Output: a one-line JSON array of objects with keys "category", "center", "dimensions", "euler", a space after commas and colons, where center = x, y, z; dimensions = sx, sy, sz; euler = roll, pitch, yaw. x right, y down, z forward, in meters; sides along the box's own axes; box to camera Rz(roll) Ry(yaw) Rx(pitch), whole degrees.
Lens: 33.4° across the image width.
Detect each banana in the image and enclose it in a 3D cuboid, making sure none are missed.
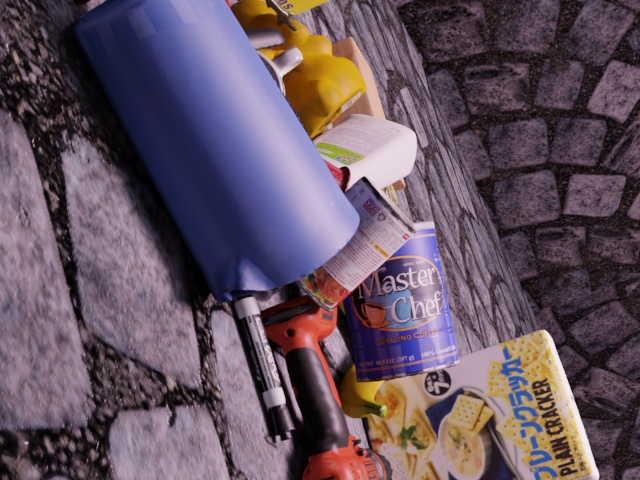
[{"category": "banana", "center": [0.064, 0.141, 1.119], "dimensions": [0.197, 0.070, 0.037], "euler": [-46, 136, -61]}]

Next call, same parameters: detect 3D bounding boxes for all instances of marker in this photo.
[{"category": "marker", "center": [-0.045, 0.107, 0.881], "dimensions": [0.020, 0.020, 0.121], "euler": [23, 47, -71]}]

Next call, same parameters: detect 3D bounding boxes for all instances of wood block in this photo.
[{"category": "wood block", "center": [0.039, -0.159, 1.450], "dimensions": [0.090, 0.090, 0.206], "euler": [47, 25, -57]}]

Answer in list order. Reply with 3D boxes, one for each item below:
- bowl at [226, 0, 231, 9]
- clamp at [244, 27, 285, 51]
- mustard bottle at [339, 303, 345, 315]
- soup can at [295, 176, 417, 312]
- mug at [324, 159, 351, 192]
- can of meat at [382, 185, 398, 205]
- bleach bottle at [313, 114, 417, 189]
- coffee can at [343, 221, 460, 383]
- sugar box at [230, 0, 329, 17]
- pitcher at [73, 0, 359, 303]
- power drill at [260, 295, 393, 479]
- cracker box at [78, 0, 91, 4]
[{"category": "bowl", "center": [-0.127, -0.231, 0.992], "dimensions": [0.162, 0.055, 0.162], "euler": [-21, 90, -76]}, {"category": "clamp", "center": [-0.098, -0.157, 0.902], "dimensions": [0.171, 0.039, 0.120], "euler": [35, 67, -44]}, {"category": "mustard bottle", "center": [0.032, 0.040, 1.188], "dimensions": [0.191, 0.058, 0.096], "euler": [60, 7, -33]}, {"category": "soup can", "center": [0.023, 0.003, 0.908], "dimensions": [0.068, 0.102, 0.068], "euler": [46, 7, -7]}, {"category": "mug", "center": [-0.032, -0.040, 0.969], "dimensions": [0.081, 0.093, 0.117], "euler": [31, 33, -16]}, {"category": "can of meat", "center": [0.045, -0.048, 1.317], "dimensions": [0.102, 0.084, 0.057], "euler": [-55, 122, -74]}, {"category": "bleach bottle", "center": [0.016, -0.078, 1.149], "dimensions": [0.250, 0.103, 0.068], "euler": [-31, 132, -59]}, {"category": "coffee can", "center": [0.073, 0.060, 1.036], "dimensions": [0.102, 0.103, 0.140], "euler": [1, 78, -75]}, {"category": "sugar box", "center": [-0.031, -0.300, 1.203], "dimensions": [0.093, 0.176, 0.048], "euler": [47, 23, -55]}, {"category": "pitcher", "center": [-0.077, -0.087, 0.820], "dimensions": [0.243, 0.145, 0.149], "euler": [61, -10, -19]}, {"category": "power drill", "center": [0.011, 0.147, 0.957], "dimensions": [0.184, 0.057, 0.188], "euler": [32, 38, -73]}, {"category": "cracker box", "center": [-0.126, -0.293, 0.855], "dimensions": [0.072, 0.164, 0.213], "euler": [57, 18, -32]}]
